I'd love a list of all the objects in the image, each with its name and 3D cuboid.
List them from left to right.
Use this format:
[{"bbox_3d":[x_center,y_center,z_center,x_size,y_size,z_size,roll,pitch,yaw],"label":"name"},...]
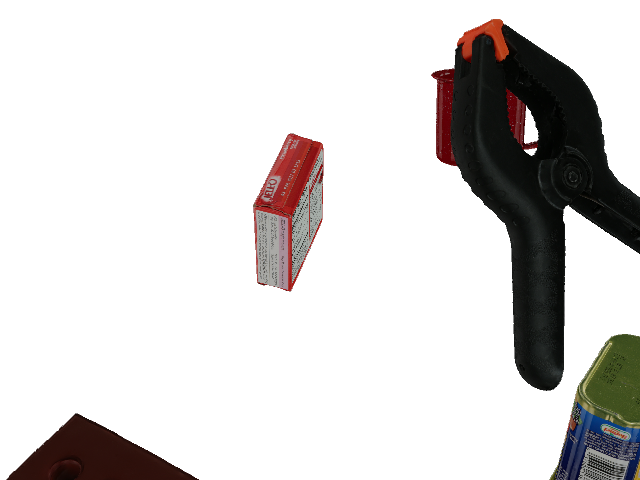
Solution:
[{"bbox_3d":[-0.085,0.119,0.437,0.078,0.051,0.052,21,45,26],"label":"foam brick"},{"bbox_3d":[-0.023,-0.019,0.762,0.030,0.073,0.089,14,-38,11],"label":"gelatin box"},{"bbox_3d":[0.161,-0.113,0.989,0.117,0.081,0.093,3,17,13],"label":"mug"},{"bbox_3d":[0.105,-0.018,0.507,0.120,0.171,0.039,-41,9,-27],"label":"clamp"},{"bbox_3d":[0.196,0.121,0.704,0.057,0.084,0.101,20,34,23],"label":"can of meat"}]
